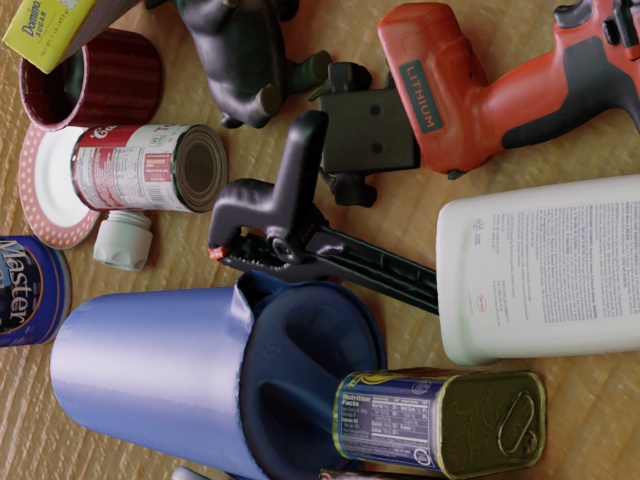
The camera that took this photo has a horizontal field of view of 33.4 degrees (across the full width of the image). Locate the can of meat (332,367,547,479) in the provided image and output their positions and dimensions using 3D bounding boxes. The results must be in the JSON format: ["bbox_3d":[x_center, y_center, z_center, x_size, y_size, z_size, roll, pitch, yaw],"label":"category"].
[{"bbox_3d":[0.069,0.104,0.625,0.084,0.101,0.057,-3,86,45],"label":"can of meat"}]

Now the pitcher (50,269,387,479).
[{"bbox_3d":[-0.078,0.103,0.750,0.243,0.144,0.149,-1,78,45],"label":"pitcher"}]

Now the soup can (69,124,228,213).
[{"bbox_3d":[-0.130,-0.054,0.812,0.102,0.068,0.068,2,92,31],"label":"soup can"}]

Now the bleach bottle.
[{"bbox_3d":[0.182,0.016,0.550,0.251,0.067,0.102,-4,89,40],"label":"bleach bottle"}]

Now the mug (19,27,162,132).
[{"bbox_3d":[-0.190,-0.134,0.865,0.117,0.081,0.093,22,106,39],"label":"mug"}]

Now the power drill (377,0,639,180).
[{"bbox_3d":[0.122,-0.116,0.573,0.188,0.057,0.184,-11,104,45],"label":"power drill"}]

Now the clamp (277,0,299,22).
[{"bbox_3d":[-0.076,-0.240,0.754,0.120,0.039,0.171,13,127,40],"label":"clamp"}]

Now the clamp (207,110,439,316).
[{"bbox_3d":[-0.005,0.001,0.704,0.164,0.036,0.210,46,151,-16],"label":"clamp"}]

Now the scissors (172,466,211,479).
[{"bbox_3d":[-0.025,0.196,0.727,0.202,0.096,0.016,13,70,44],"label":"scissors"}]

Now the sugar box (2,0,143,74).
[{"bbox_3d":[-0.158,-0.196,0.782,0.048,0.176,0.093,35,121,-9],"label":"sugar box"}]

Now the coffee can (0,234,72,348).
[{"bbox_3d":[-0.305,0.046,0.932,0.103,0.140,0.103,1,91,42],"label":"coffee can"}]

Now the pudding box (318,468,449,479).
[{"bbox_3d":[0.066,0.157,0.623,0.114,0.089,0.039,-4,78,51],"label":"pudding box"}]
